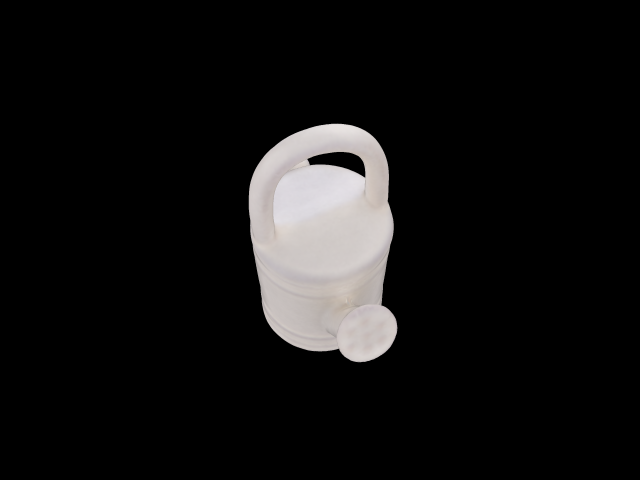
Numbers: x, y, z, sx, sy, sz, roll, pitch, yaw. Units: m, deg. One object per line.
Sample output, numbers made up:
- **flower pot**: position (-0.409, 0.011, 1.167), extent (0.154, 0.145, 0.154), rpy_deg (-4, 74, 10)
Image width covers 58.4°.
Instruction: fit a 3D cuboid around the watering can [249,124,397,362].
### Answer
- **watering can**: position (0.006, 0.001, 0.400), extent (0.101, 0.194, 0.172), rpy_deg (-35, 63, -21)
